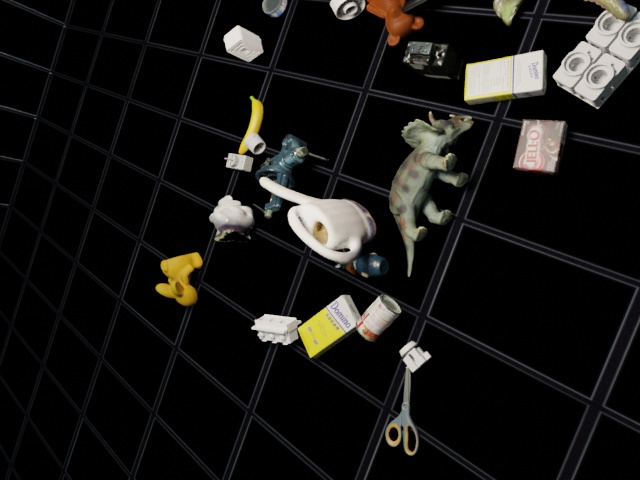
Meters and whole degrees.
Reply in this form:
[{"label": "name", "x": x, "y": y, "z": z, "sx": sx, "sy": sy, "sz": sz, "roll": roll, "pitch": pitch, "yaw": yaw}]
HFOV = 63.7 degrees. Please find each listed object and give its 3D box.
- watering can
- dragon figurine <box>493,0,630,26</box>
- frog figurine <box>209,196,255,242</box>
[{"label": "watering can", "x": 0.004, "y": -0.068, "z": 1.346, "sx": 0.353, "sy": 0.225, "sz": 0.102, "roll": 49, "pitch": 130, "yaw": 32}, {"label": "dragon figurine", "x": 0.497, "y": -0.579, "z": 1.146, "sx": 0.239, "sy": 0.122, "sz": 0.417, "roll": -40, "pitch": 53, "yaw": 52}, {"label": "frog figurine", "x": -0.278, "y": -0.081, "z": 1.630, "sx": 0.137, "sy": 0.120, "sz": 0.162, "roll": -9, "pitch": 64, "yaw": 2}]
